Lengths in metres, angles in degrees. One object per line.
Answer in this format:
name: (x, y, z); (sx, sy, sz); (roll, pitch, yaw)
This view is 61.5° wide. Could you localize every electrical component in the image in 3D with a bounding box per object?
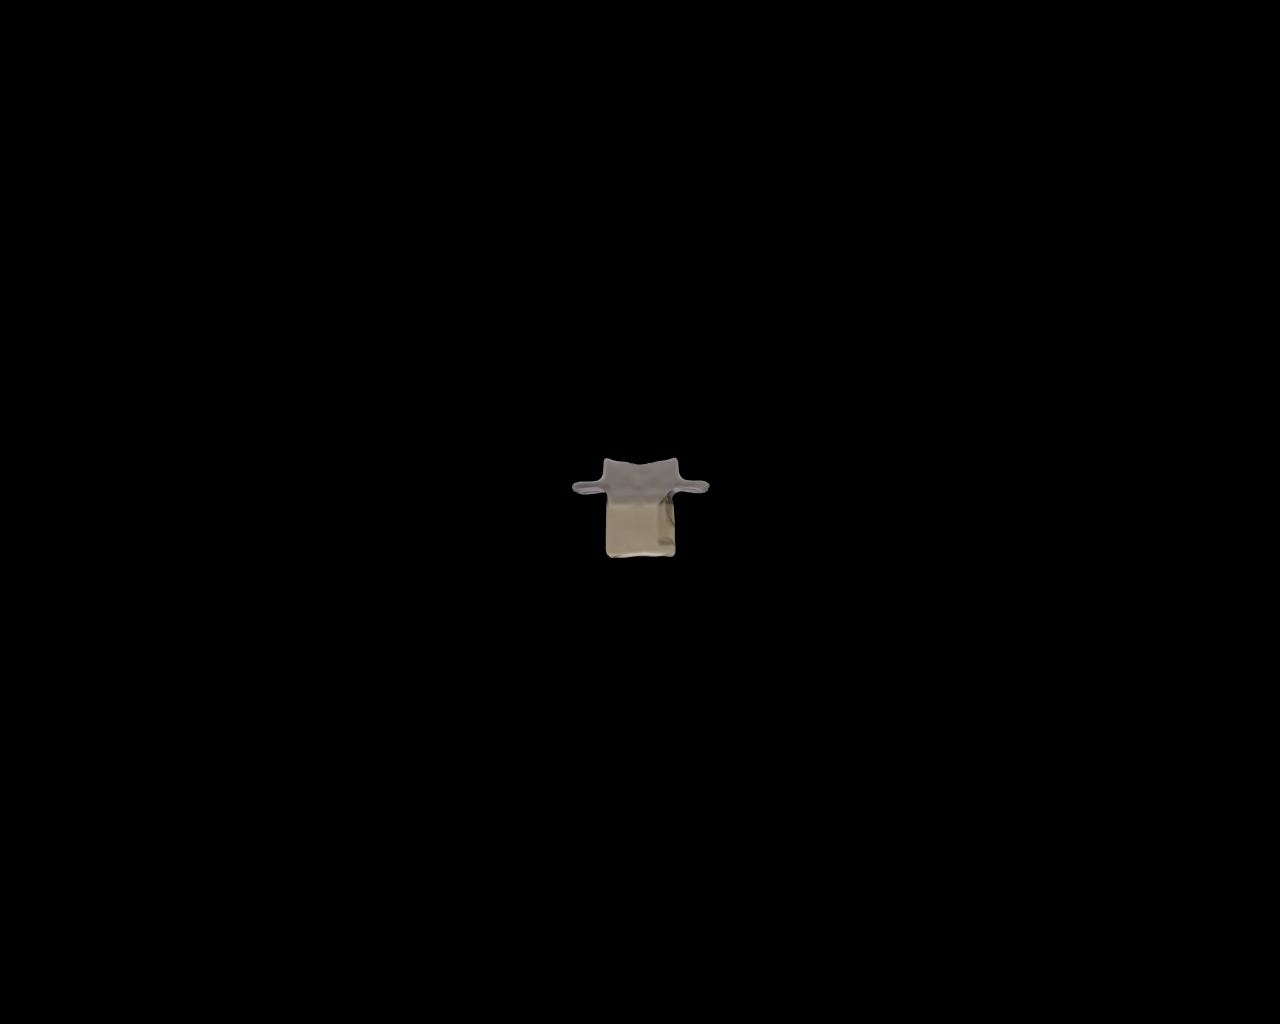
electrical component: (0.001, -0.003, 0.650); (0.081, 0.063, 0.042); (0, -4, 2)
